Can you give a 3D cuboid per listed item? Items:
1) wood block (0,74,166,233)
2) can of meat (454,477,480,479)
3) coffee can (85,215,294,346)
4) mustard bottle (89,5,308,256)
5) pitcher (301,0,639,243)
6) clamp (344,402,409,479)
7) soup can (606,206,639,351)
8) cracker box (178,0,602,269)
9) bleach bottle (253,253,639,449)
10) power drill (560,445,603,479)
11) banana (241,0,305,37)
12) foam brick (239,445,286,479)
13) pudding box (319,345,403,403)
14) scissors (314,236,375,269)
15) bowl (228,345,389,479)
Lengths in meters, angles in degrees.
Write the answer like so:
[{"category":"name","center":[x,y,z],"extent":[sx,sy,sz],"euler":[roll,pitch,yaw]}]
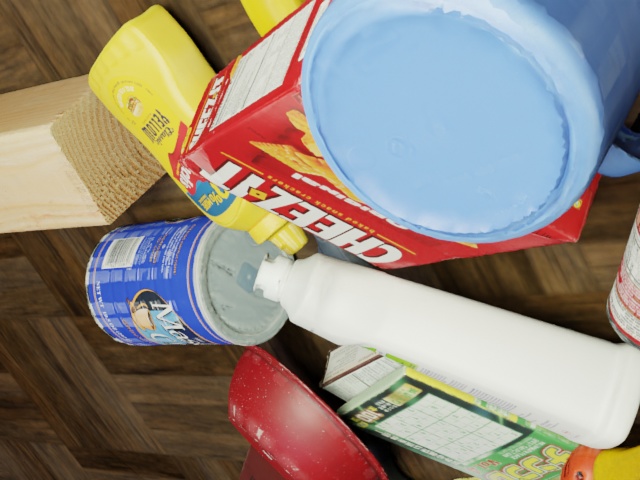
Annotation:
[{"category":"wood block","center":[-0.228,-0.067,0.860],"extent":[0.207,0.090,0.090],"euler":[-3,126,41]},{"category":"can of meat","center":[0.126,0.264,0.888],"extent":[0.084,0.102,0.058],"euler":[50,142,-16]},{"category":"coffee can","center":[-0.103,0.033,0.846],"extent":[0.141,0.102,0.102],"euler":[-5,124,42]},{"category":"mustard bottle","center":[-0.077,-0.066,0.750],"extent":[0.191,0.058,0.096],"euler":[49,143,-3]},{"category":"pitcher","center":[0.095,-0.101,0.440],"extent":[0.149,0.242,0.145],"euler":[21,136,13]},{"category":"clamp","center":[0.057,0.223,0.954],"extent":[0.210,0.036,0.165],"euler":[42,142,2]},{"category":"soup can","center":[0.206,0.010,0.600],"extent":[0.069,0.068,0.102],"euler":[23,139,20]},{"category":"cracker box","center":[0.029,-0.050,0.595],"extent":[0.164,0.072,0.214],"euler":[28,164,-18]},{"category":"bleach bottle","center":[0.077,0.062,0.700],"extent":[0.251,0.068,0.102],"euler":[20,169,4]},{"category":"power drill","center":[0.242,0.236,0.798],"extent":[0.184,0.057,0.188],"euler":[27,140,4]},{"category":"banana","center":[-0.004,-0.131,0.658],"extent":[0.070,0.037,0.197],"euler":[-10,121,45]},{"category":"foam brick","center":[-0.032,0.194,0.946],"extent":[0.053,0.051,0.078],"euler":[37,140,14]},{"category":"pudding box","center":[0.066,0.104,0.813],"extent":[0.090,0.039,0.114],"euler":[33,142,-17]},{"category":"scissors","center":[-0.005,0.001,0.805],"extent":[0.096,0.016,0.201],"euler":[-19,114,47]},{"category":"bowl","center":[-0.022,0.154,0.847],"extent":[0.162,0.055,0.162],"euler":[43,167,12]}]
